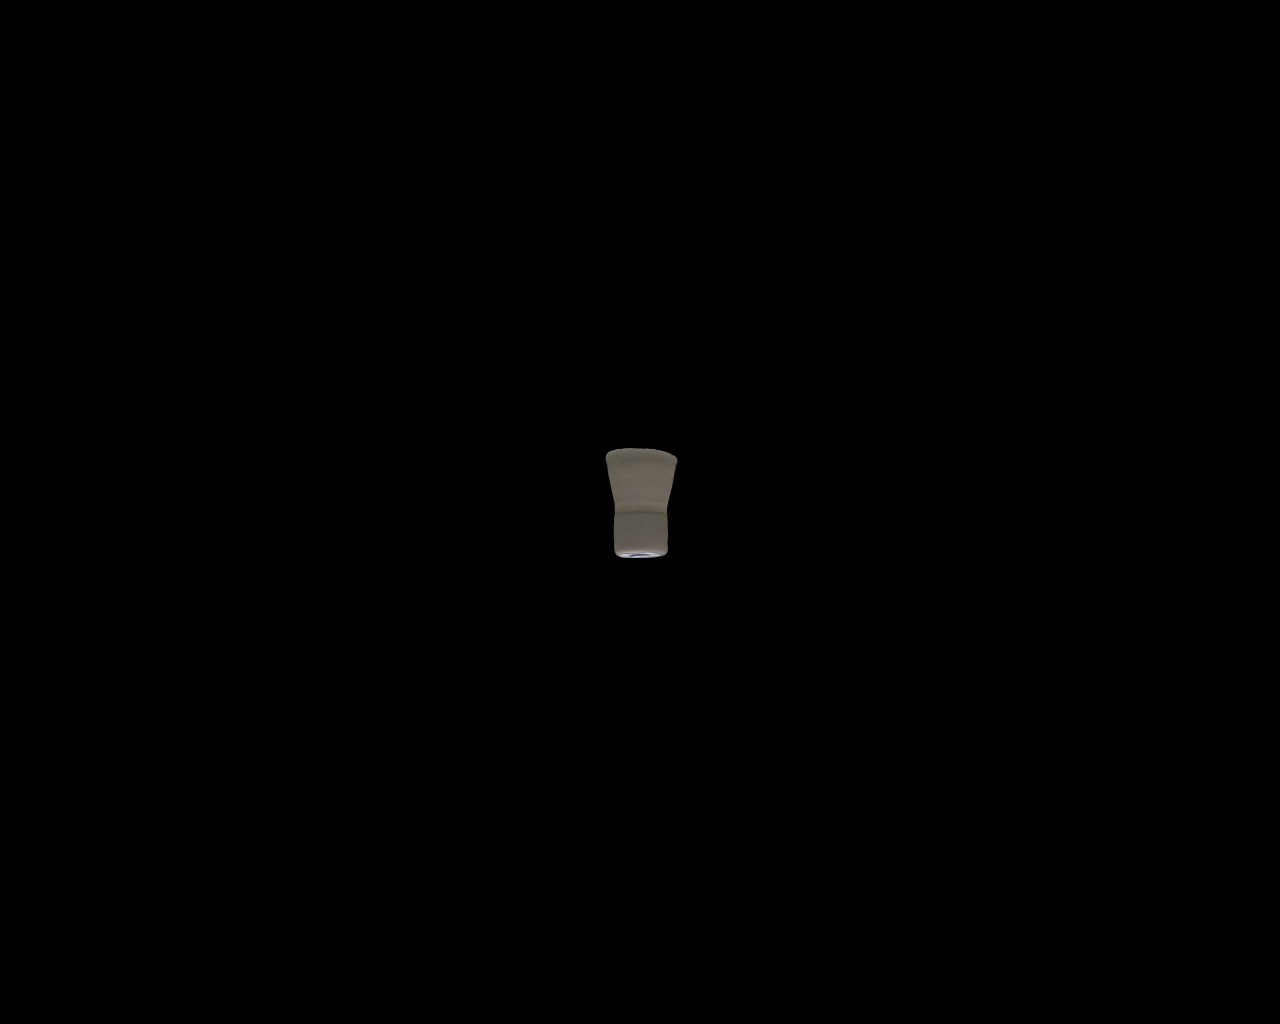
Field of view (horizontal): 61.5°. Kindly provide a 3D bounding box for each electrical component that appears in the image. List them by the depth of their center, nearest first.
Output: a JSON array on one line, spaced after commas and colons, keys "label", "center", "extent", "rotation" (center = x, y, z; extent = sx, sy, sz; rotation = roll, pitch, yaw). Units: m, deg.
[{"label": "electrical component", "center": [0.001, -0.003, 0.650], "extent": [0.044, 0.065, 0.044], "rotation": [0, -10, 0]}]
